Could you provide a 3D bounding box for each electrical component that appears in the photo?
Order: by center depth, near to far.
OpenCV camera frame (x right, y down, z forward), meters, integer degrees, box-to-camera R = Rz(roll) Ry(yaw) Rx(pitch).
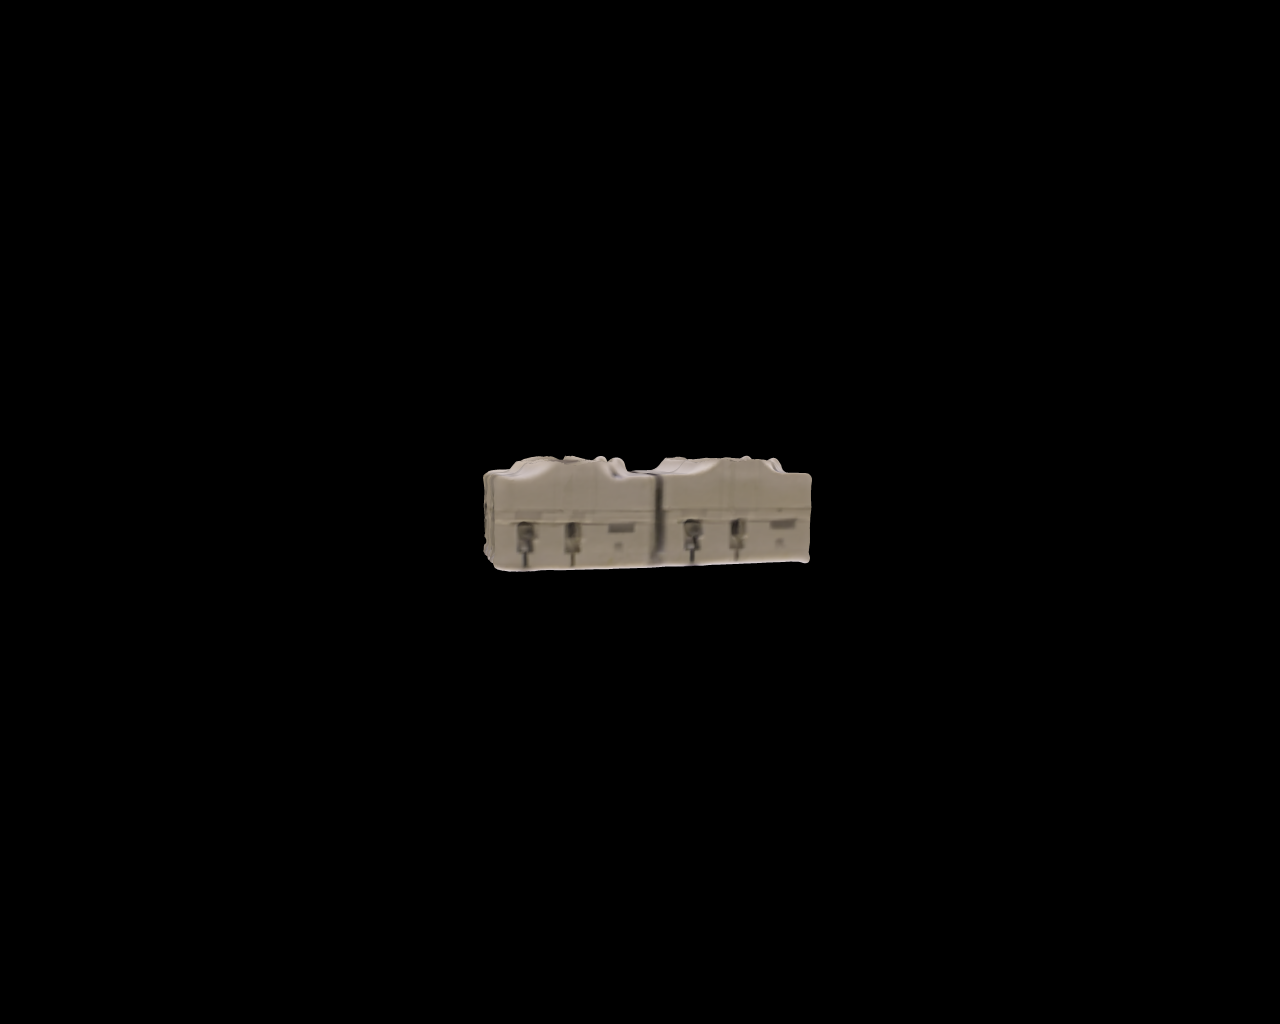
[{"bbox_3d":[0.001,-0.003,0.650,0.186,0.060,0.105,-1,4,-11],"label":"electrical component"}]
